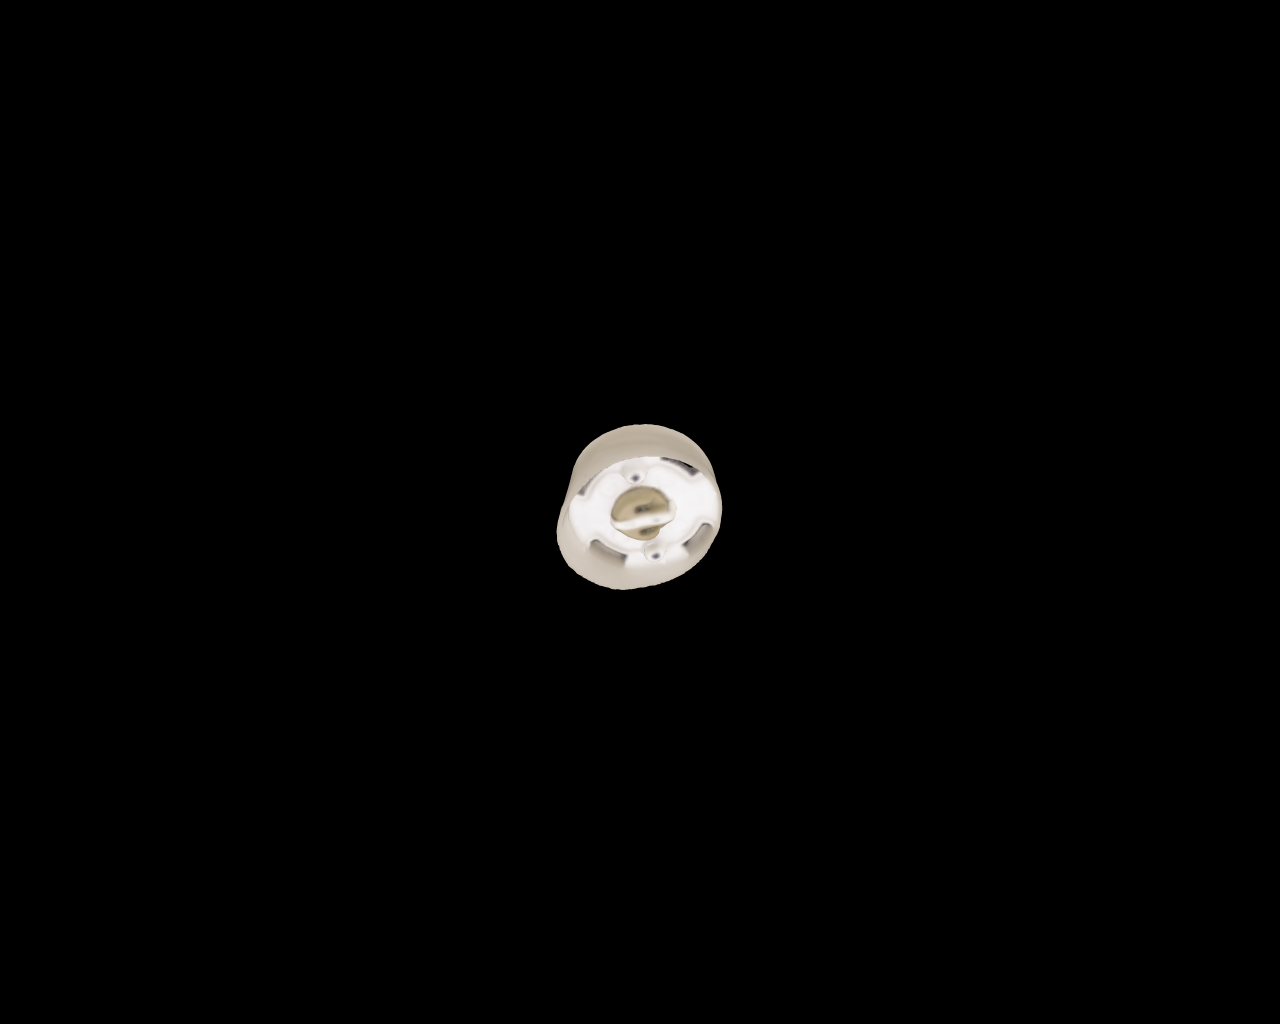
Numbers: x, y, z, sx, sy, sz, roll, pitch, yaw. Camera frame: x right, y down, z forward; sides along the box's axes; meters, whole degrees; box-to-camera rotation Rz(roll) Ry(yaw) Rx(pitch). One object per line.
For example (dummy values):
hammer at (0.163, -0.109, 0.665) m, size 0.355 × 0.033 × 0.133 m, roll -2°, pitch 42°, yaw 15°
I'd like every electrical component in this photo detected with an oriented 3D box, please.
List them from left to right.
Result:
electrical component at (0.001, -0.003, 0.650) m, size 0.099 × 0.099 × 0.064 m, roll 0°, pitch 37°, yaw 0°
